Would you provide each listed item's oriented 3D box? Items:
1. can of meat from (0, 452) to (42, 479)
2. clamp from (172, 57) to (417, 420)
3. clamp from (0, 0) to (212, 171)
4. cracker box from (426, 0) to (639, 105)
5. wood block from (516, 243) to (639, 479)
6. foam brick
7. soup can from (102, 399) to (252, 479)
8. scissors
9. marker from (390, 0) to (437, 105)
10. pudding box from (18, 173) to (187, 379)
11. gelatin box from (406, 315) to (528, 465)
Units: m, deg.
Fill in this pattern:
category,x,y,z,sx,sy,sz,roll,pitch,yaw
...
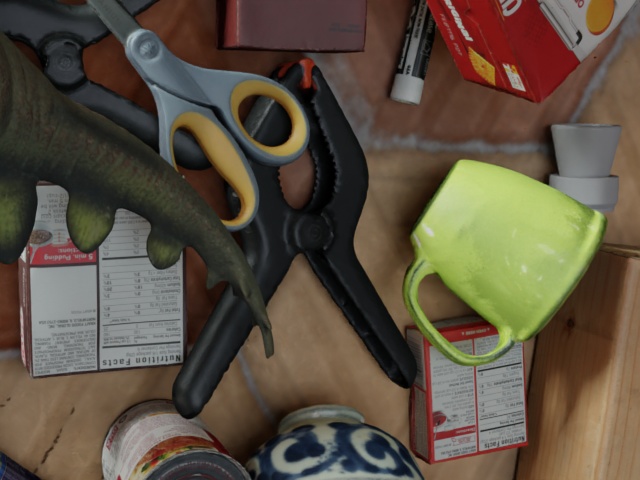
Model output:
category,x,y,z,sx,sy,sz,roll,pitch,yaw
can of meat,-0.178,0.179,0.591,0.084,0.057,0.102,40,83,-18
clamp,-0.004,0.001,0.633,0.164,0.036,0.210,6,88,-34
clamp,-0.132,-0.085,0.577,0.171,0.039,0.120,-13,91,-13
cracker box,0.138,-0.208,0.583,0.213,0.072,0.164,-45,129,-14
wood block,0.196,0.109,0.700,0.090,0.091,0.206,5,96,-21
foam brick,-0.017,-0.133,0.607,0.078,0.051,0.053,-1,99,-20
soup can,-0.082,0.134,0.595,0.068,0.102,0.068,-3,99,-20
scissors,-0.073,-0.102,0.569,0.096,0.016,0.202,-29,102,-23
marker,0.066,-0.144,0.653,0.020,0.020,0.121,12,93,-21
pudding box,-0.121,0.018,0.598,0.089,0.039,0.113,-3,101,-22
gelatin box,0.095,0.096,0.693,0.073,0.030,0.089,-7,100,-21
